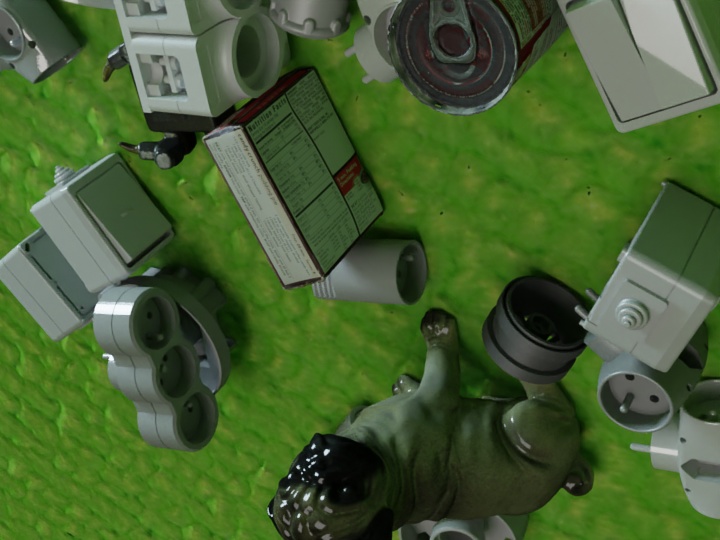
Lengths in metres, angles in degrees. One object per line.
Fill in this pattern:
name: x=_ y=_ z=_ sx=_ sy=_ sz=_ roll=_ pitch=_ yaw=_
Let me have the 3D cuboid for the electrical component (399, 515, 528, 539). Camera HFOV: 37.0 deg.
electrical component: x=0.077 y=0.188 z=0.817 sx=0.099 sy=0.064 sz=0.099 roll=8 pitch=124 yaw=12

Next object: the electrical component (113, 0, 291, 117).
electrical component: x=-0.094 y=-0.176 z=0.629 sx=0.062 sy=0.089 sz=0.150 roll=10 pitch=126 yaw=28

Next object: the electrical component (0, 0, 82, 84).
electrical component: x=-0.249 y=-0.169 z=0.769 sx=0.079 sy=0.044 sz=0.077 roll=-27 pitch=104 yaw=44

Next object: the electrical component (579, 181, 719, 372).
electrical component: x=0.168 y=0.008 z=0.585 sx=0.061 sy=0.096 sz=0.061 roll=31 pitch=133 yaw=11

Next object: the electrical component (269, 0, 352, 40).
electrical component: x=-0.025 y=-0.168 z=0.622 sx=0.048 sy=0.048 sz=0.062 roll=25 pitch=126 yaw=17

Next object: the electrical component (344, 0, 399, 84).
electrical component: x=0.023 y=-0.132 z=0.615 sx=0.079 sy=0.044 sz=0.077 roll=-24 pitch=107 yaw=43

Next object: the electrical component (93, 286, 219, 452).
electrical component: x=-0.166 y=0.075 z=0.818 sx=0.074 sy=0.052 sz=0.138 roll=1 pitch=122 yaw=33

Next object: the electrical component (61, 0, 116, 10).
electrical component: x=-0.166 y=-0.199 z=0.657 sx=0.099 sy=0.099 sz=0.064 roll=15 pitch=123 yaw=24

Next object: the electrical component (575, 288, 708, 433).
electrical component: x=0.159 y=0.043 z=0.630 sx=0.079 sy=0.077 sz=0.043 roll=42 pitch=135 yaw=0

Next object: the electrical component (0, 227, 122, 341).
electrical component: x=-0.243 y=0.012 z=0.885 sx=0.061 sy=0.061 sz=0.096 roll=-29 pitch=103 yaw=43

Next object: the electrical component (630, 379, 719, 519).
electrical component: x=0.207 y=0.109 z=0.671 sx=0.079 sy=0.043 sz=0.077 roll=5 pitch=124 yaw=31

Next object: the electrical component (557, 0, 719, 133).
electrical component: x=0.142 y=-0.124 z=0.530 sx=0.062 sy=0.061 sz=0.096 roll=-15 pitch=113 yaw=40

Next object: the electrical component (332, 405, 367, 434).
electrical component: x=-0.005 y=0.135 z=0.834 sx=0.044 sy=0.044 sz=0.065 roll=38 pitch=130 yaw=4

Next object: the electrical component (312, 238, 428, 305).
electrical component: x=0.000 y=0.000 z=0.728 sx=0.081 sy=0.043 sz=0.043 roll=3 pitch=123 yaw=32

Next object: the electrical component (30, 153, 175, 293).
electrical component: x=-0.196 y=-0.042 z=0.815 sx=0.061 sy=0.061 sz=0.096 roll=-21 pitch=108 yaw=41
